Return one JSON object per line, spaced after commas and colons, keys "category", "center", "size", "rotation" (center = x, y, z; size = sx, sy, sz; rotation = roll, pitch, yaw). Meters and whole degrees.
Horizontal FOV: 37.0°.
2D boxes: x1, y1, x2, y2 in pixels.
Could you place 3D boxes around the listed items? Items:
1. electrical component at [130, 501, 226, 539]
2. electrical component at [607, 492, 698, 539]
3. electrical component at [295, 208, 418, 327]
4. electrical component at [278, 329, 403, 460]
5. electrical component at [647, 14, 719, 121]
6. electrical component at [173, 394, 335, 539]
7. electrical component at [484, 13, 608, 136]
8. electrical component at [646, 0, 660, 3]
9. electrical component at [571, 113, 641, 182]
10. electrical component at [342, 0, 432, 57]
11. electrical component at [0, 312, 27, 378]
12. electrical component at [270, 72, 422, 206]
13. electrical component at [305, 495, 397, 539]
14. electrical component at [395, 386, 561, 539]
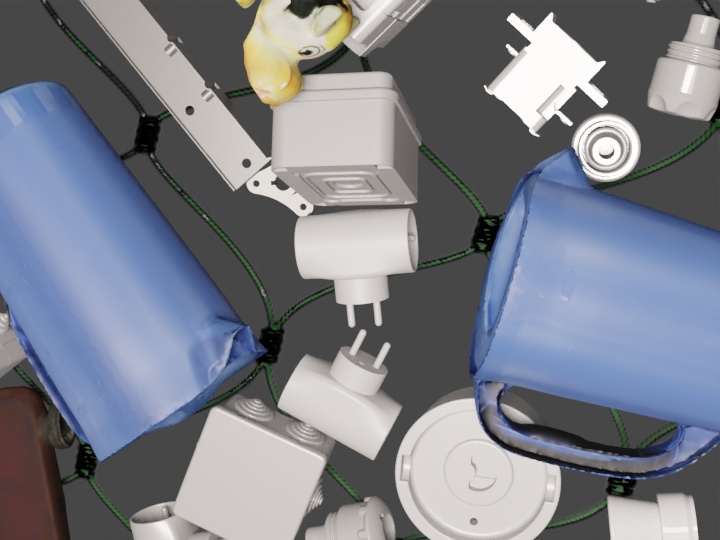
{"category": "electrical component", "center": [-0.124, 0.213, 0.795], "size": [0.079, 0.043, 0.077], "rotation": [-10, 97, 13]}
{"category": "electrical component", "center": [0.196, 0.172, 0.720], "size": [0.055, 0.045, 0.045], "rotation": [-5, 99, 12]}
{"category": "electrical component", "center": [0.000, 0.000, 0.732], "size": [0.077, 0.043, 0.079], "rotation": [-4, 99, 12]}
{"category": "electrical component", "center": [-0.006, 0.080, 0.747], "size": [0.077, 0.043, 0.079], "rotation": [28, 104, 6]}
{"category": "electrical component", "center": [0.206, -0.126, 0.667], "size": [0.043, 0.043, 0.062], "rotation": [15, 101, 9]}
{"category": "electrical component", "center": [-0.074, 0.146, 0.770], "size": [0.100, 0.048, 0.099], "rotation": [24, 103, 7]}
{"category": "electrical component", "center": [0.118, -0.124, 0.687], "size": [0.081, 0.042, 0.063], "rotation": [44, 107, 2]}
{"category": "electrical component", "center": [0.187, -0.214, 0.653], "size": [0.100, 0.048, 0.099], "rotation": [10, 102, 10]}
{"category": "electrical component", "center": [0.155, -0.076, 0.677], "size": [0.043, 0.062, 0.043], "rotation": [2, 100, 12]}
{"category": "electrical component", "center": [-0.027, -0.211, 0.677], "size": [0.062, 0.089, 0.150], "rotation": [-42, 89, 15]}
{"category": "electrical component", "center": [-0.299, 0.062, 0.796], "size": [0.096, 0.061, 0.061], "rotation": [-36, 91, 15]}
{"category": "electrical component", "center": [-0.007, -0.080, 0.681], "size": [0.078, 0.113, 0.057], "rotation": [0, 81, 12]}
{"category": "electrical component", "center": [-0.008, 0.188, 0.767], "size": [0.062, 0.048, 0.048], "rotation": [-13, 97, 20]}
{"category": "electrical component", "center": [0.082, 0.131, 0.729], "size": [0.108, 0.060, 0.108], "rotation": [2, 100, 11]}
